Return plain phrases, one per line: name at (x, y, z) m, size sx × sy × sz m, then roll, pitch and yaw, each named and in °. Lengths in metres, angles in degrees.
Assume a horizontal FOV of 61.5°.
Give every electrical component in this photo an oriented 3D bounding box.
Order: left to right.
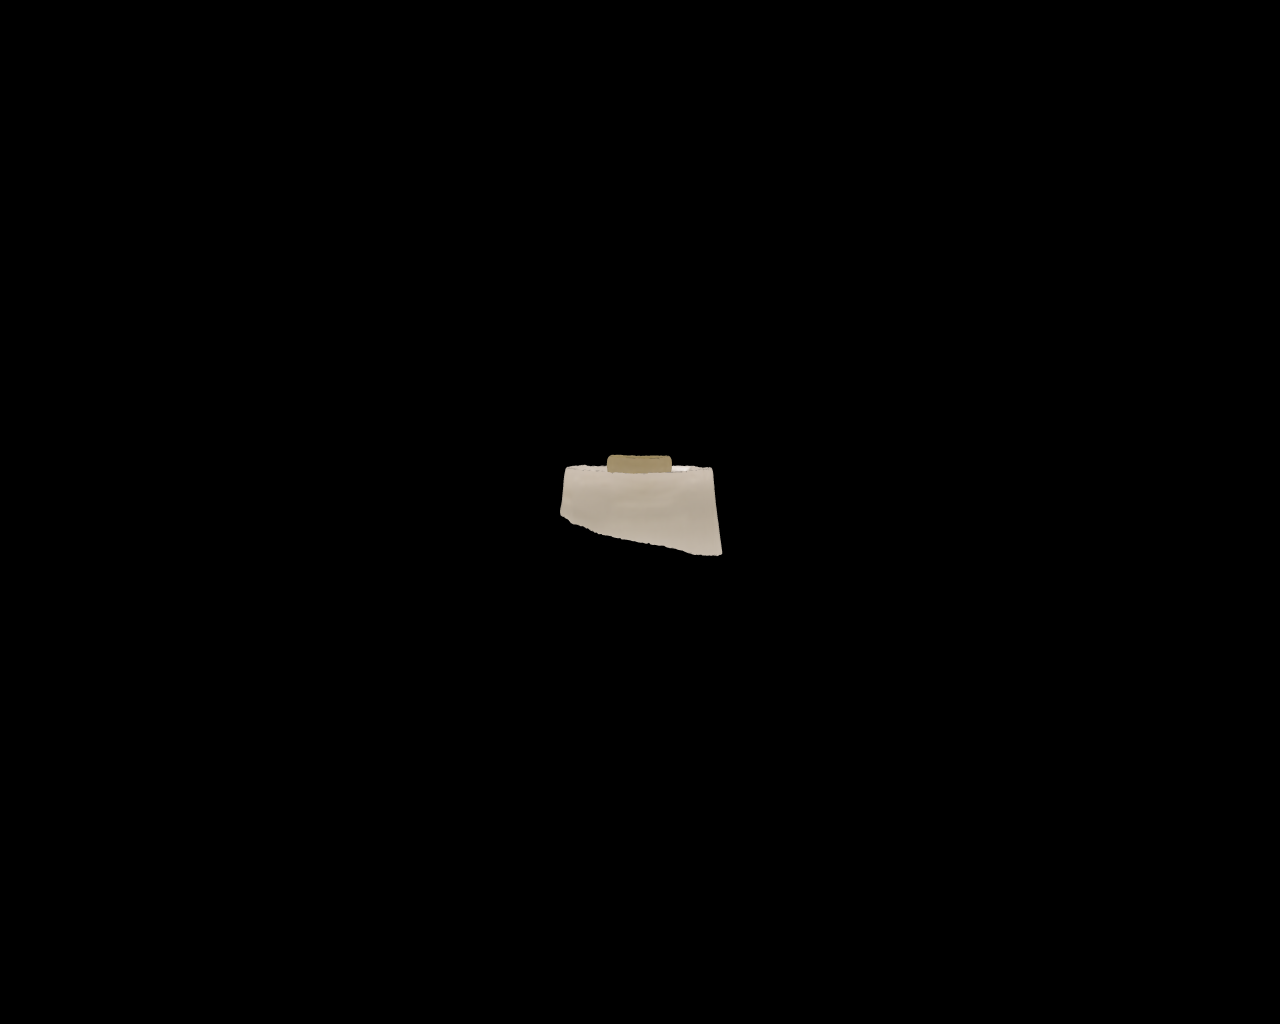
electrical component at (0.001, -0.003, 0.650) m, size 0.099 × 0.064 × 0.099 m, roll 0°, pitch 5°, yaw 0°
